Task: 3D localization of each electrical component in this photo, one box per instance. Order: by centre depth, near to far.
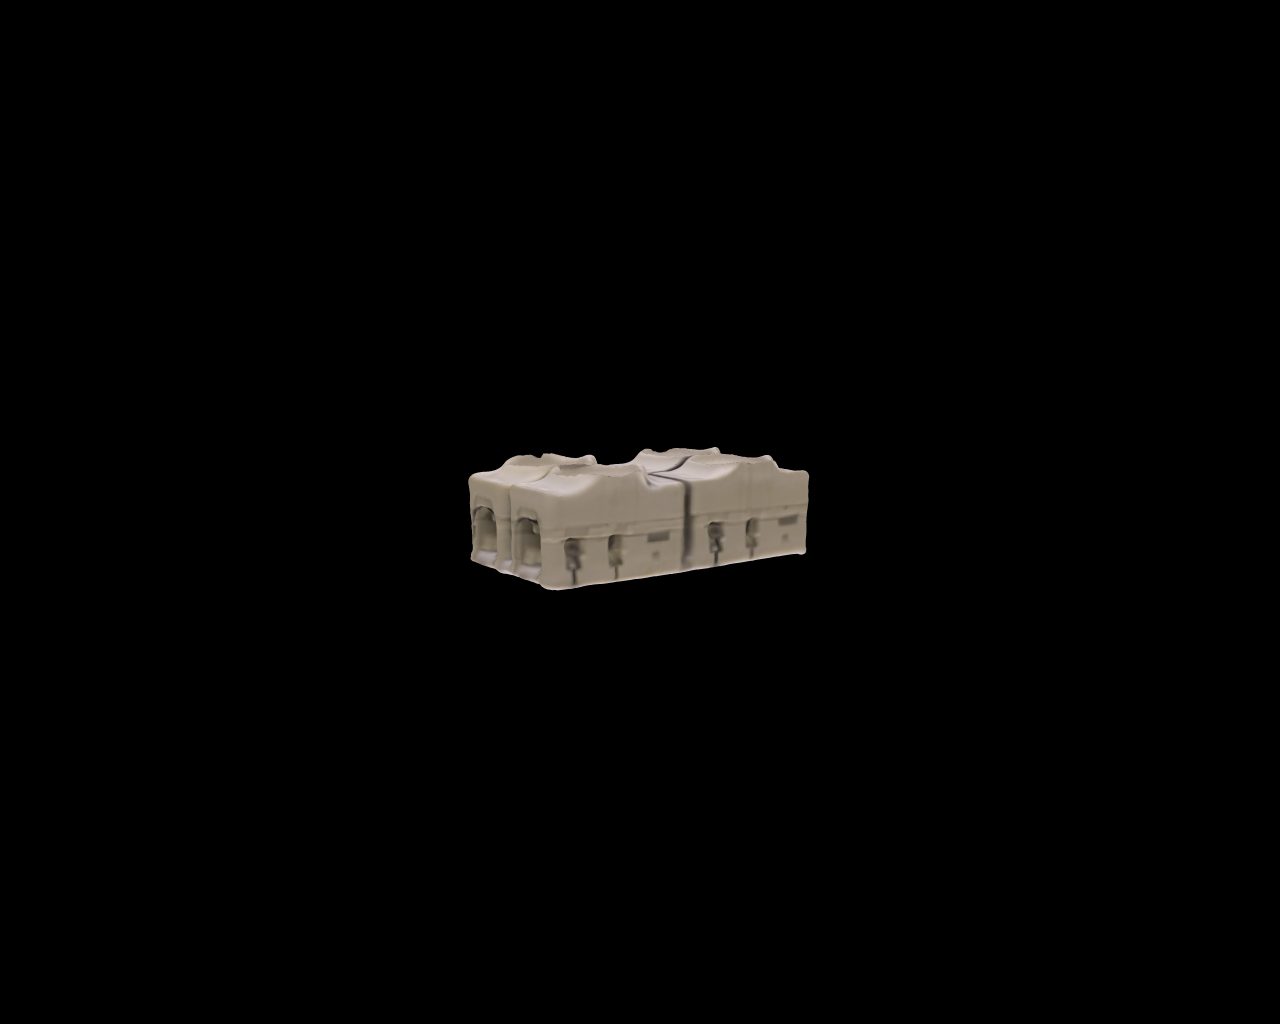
[{"bbox_3d":[0.001,-0.003,0.650,0.186,0.060,0.105,-6,11,-32],"label":"electrical component"}]
